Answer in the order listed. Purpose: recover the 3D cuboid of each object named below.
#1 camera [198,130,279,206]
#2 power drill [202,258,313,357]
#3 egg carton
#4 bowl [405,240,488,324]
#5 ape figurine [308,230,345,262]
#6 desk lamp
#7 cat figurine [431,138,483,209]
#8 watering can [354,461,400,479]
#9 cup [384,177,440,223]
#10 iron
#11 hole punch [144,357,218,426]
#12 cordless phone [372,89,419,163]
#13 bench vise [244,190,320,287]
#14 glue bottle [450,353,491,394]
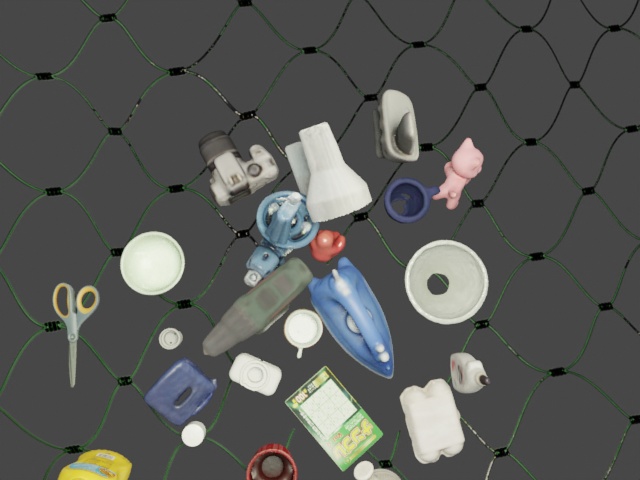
[{"bbox_3d":[-0.172,-0.158,1.143,0.143,0.100,0.137,-29,85,-7],"label":"camera"},{"bbox_3d":[-0.112,0.128,1.056,0.230,0.208,0.075,-42,87,-8],"label":"power drill"},{"bbox_3d":[0.220,0.354,1.121,0.107,0.069,0.150,-15,84,-6],"label":"egg carton"},{"bbox_3d":[0.246,0.086,1.155,0.167,0.074,0.167,1,83,-4],"label":"bowl"},{"bbox_3d":[0.010,0.004,1.140,0.078,0.092,0.076,30,81,0],"label":"ape figurine"},{"bbox_3d":[0.007,-0.127,1.095,0.118,0.213,0.203,-21,84,-6],"label":"desk lamp"},{"bbox_3d":[0.287,-0.136,1.166,0.067,0.117,0.128,27,81,0],"label":"cat figurine"},{"bbox_3d":[0.118,0.485,1.034,0.173,0.194,0.101,36,82,1],"label":"watering can"},{"bbox_3d":[0.180,-0.078,1.162,0.118,0.095,0.092,-21,84,-6],"label":"cup"},{"bbox_3d":[0.080,0.160,1.100,0.119,0.141,0.258,-32,86,-7],"label":"iron"},{"bbox_3d":[-0.260,0.287,1.083,0.101,0.091,0.109,43,82,2],"label":"hole punch"},{"bbox_3d":[0.164,-0.239,1.136,0.094,0.185,0.147,-8,83,-5],"label":"cordless phone"},{"bbox_3d":[-0.067,-0.006,1.071,0.121,0.219,0.207,13,82,-2],"label":"bench vise"},{"bbox_3d":[0.289,0.258,1.087,0.037,0.173,0.078,-7,83,-5],"label":"glue bottle"}]
